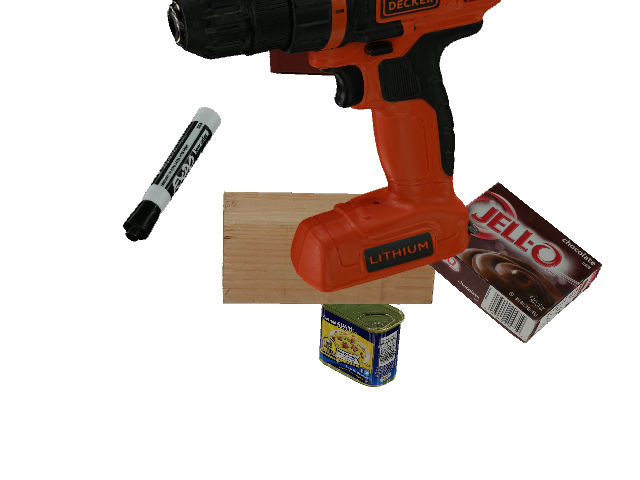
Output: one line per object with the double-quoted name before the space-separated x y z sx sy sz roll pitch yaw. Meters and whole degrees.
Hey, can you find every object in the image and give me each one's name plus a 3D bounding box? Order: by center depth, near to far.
"power drill" 0.016 -0.067 0.575 0.184 0.188 0.057 -14 33 -17
"marker" -0.105 -0.047 0.754 0.020 0.121 0.020 19 -34 13
"pudding box" 0.152 0.016 0.854 0.089 0.113 0.039 -35 -22 -31
"wood block" 0.006 0.007 1.064 0.206 0.091 0.090 1 20 -5
"foam brick" -0.012 -0.202 1.131 0.078 0.051 0.053 0 12 -12
"can of meat" 0.046 0.113 1.248 0.102 0.084 0.057 25 34 36
